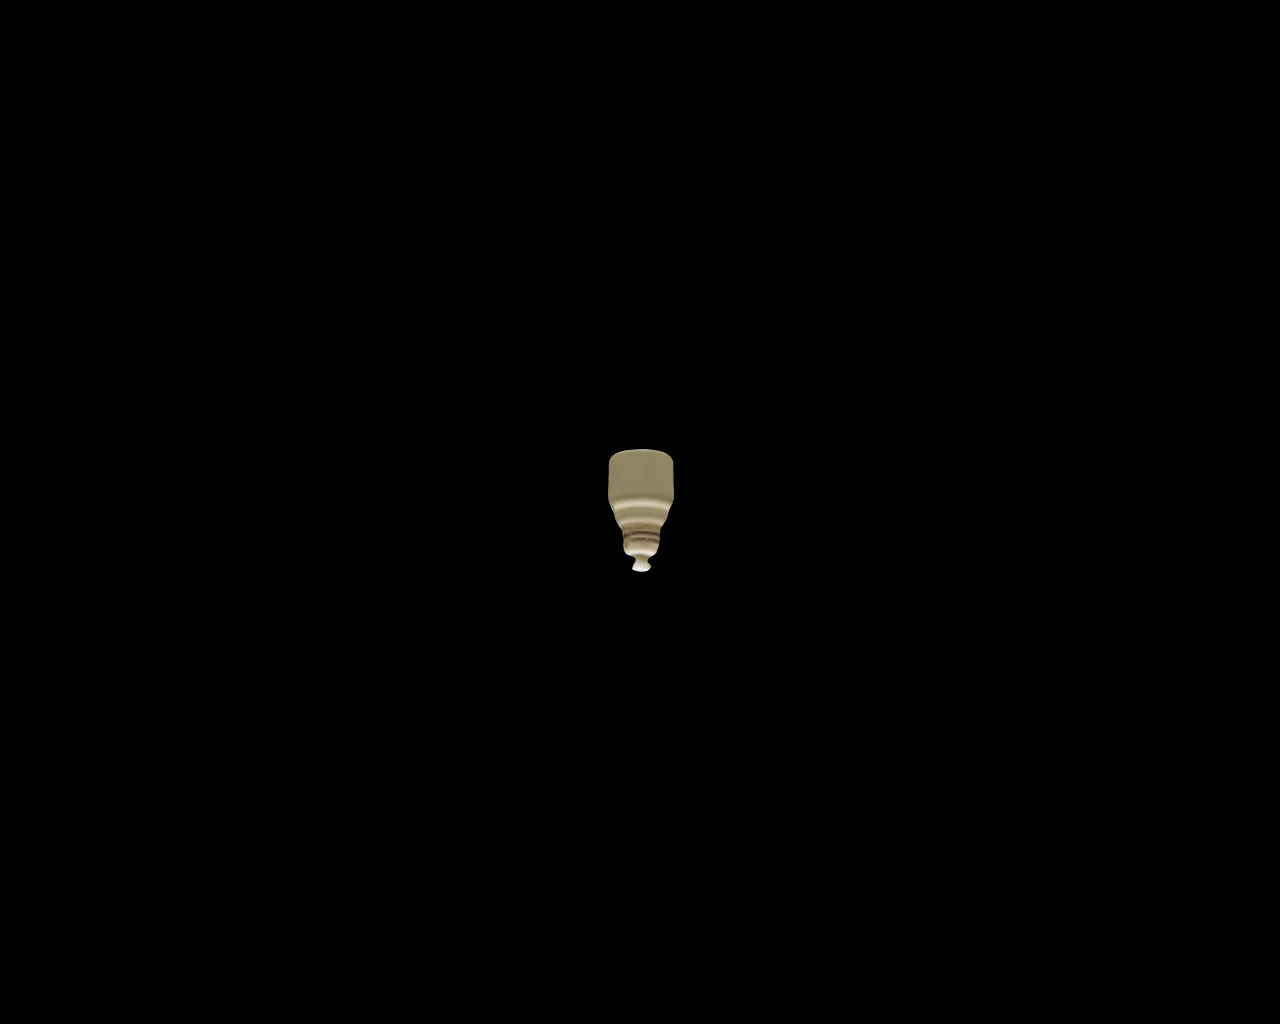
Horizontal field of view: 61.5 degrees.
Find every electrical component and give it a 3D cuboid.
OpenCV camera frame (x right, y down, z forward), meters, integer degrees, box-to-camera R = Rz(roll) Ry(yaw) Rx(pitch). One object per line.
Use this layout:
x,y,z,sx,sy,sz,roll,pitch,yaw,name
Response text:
0.001,-0.003,0.650,0.040,0.078,0.040,0,-14,0,electrical component
